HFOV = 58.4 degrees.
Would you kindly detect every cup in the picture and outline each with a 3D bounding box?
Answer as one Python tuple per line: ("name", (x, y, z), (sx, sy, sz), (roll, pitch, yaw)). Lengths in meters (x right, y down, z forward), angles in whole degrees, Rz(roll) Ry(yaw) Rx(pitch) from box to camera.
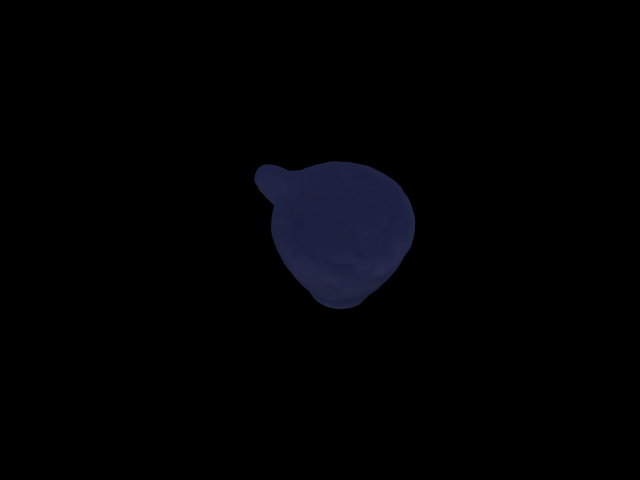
("cup", (0.004, 0.001, 0.400), (0.117, 0.095, 0.092), (32, 64, 18))
